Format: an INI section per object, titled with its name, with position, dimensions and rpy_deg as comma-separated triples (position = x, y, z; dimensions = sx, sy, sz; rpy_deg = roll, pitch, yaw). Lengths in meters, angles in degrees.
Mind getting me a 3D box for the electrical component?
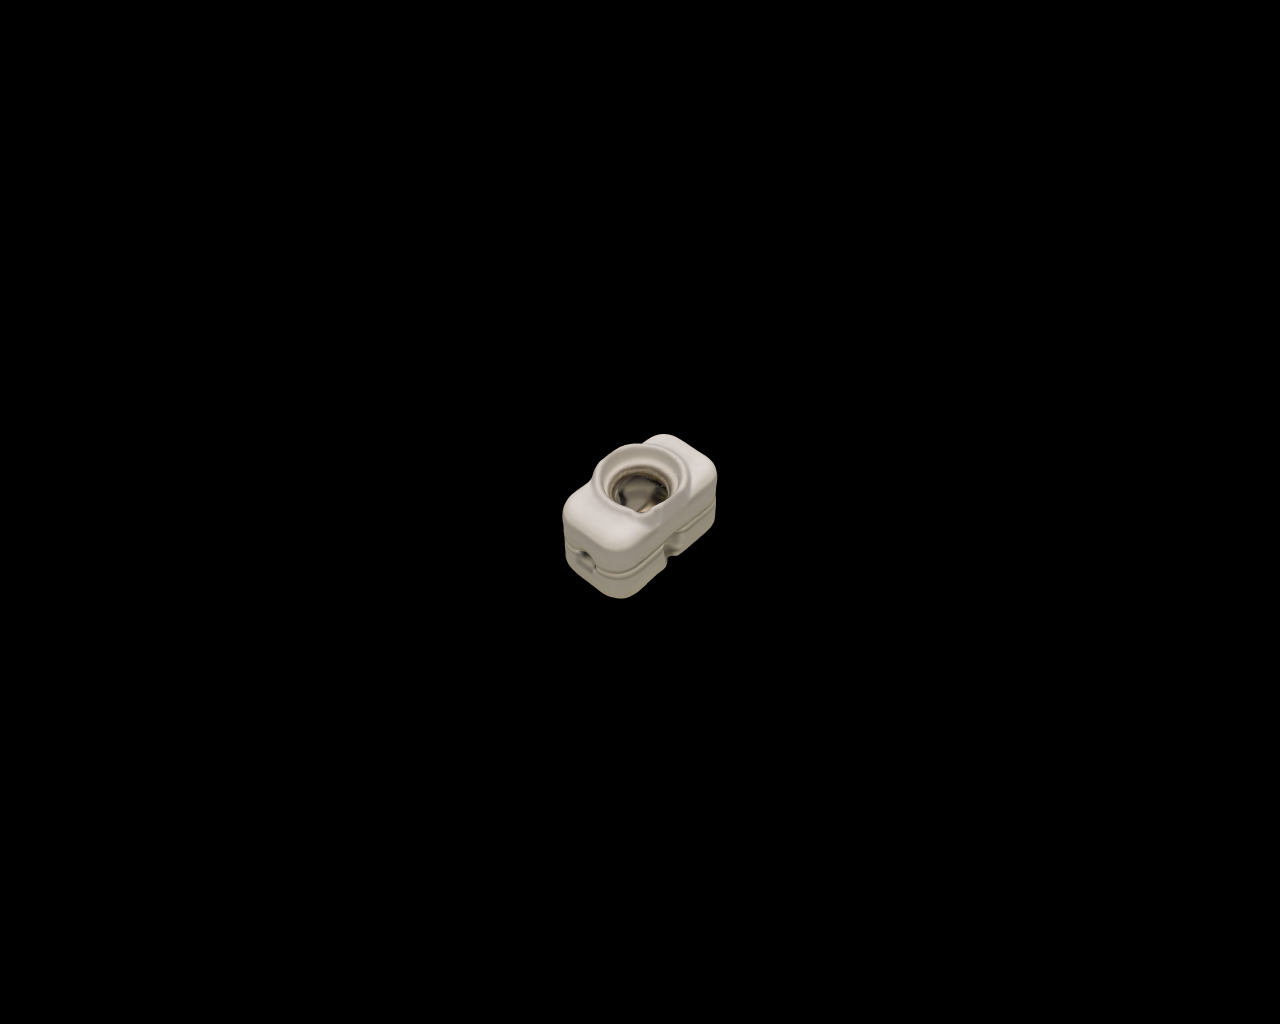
[electrical component]
position = 0.001, -0.003, 0.650
dimensions = 0.054, 0.059, 0.095
rpy_deg = 36, 58, 27
